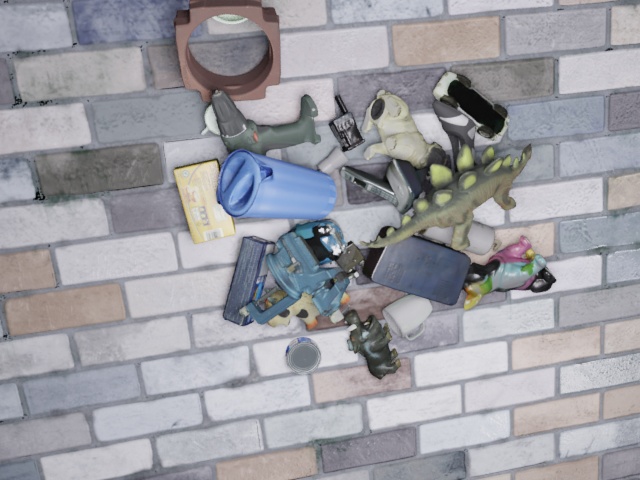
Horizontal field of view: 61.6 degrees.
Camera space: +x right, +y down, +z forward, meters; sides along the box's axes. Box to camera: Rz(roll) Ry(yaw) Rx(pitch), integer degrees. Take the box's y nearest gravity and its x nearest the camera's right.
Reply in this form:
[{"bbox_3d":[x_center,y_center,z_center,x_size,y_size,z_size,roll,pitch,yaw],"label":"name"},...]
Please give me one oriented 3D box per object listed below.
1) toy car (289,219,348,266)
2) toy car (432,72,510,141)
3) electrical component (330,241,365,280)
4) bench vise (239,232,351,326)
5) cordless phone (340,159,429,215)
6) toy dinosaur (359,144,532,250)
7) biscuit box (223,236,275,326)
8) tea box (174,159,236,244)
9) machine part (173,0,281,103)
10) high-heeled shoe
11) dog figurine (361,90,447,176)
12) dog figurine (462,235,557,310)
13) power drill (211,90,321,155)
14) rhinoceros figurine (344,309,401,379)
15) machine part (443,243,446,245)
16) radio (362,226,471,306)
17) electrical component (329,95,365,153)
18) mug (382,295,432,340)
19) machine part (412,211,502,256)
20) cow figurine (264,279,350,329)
[{"bbox_3d":[-0.002,-0.004,1.214,0.162,0.103,0.109,-21,111,42],"label":"toy car"},{"bbox_3d":[0.350,-0.305,1.233,0.201,0.056,0.073,33,89,-15],"label":"toy car"},{"bbox_3d":[0.064,0.048,1.269,0.078,0.045,0.102,-30,105,0],"label":"electrical component"},{"bbox_3d":[-0.062,0.112,1.154,0.240,0.129,0.223,-35,94,10],"label":"bench vise"},{"bbox_3d":[0.135,-0.138,1.184,0.184,0.146,0.088,23,77,4],"label":"cordless phone"},{"bbox_3d":[0.283,-0.084,1.130,0.471,0.105,0.198,-36,136,-14],"label":"toy dinosaur"},{"bbox_3d":[-0.163,0.093,1.226,0.063,0.059,0.202,20,100,18],"label":"biscuit box"},{"bbox_3d":[-0.251,-0.086,1.179,0.098,0.068,0.169,-12,103,-6],"label":"tea box"},{"bbox_3d":[-0.181,-0.383,1.074,0.201,0.087,0.201,-5,138,-7],"label":"machine part"},{"bbox_3d":[0.308,-0.194,1.229,0.248,0.086,0.145,35,88,-25],"label":"high-heeled shoe"},{"bbox_3d":[0.203,-0.240,1.216,0.190,0.121,0.172,7,88,-34],"label":"dog figurine"},{"bbox_3d":[0.440,0.097,1.308,0.219,0.109,0.191,-33,134,15],"label":"dog figurine"},{"bbox_3d":[-0.105,-0.235,1.128,0.207,0.086,0.231,-26,135,-16],"label":"power drill"},{"bbox_3d":[0.124,0.250,1.314,0.112,0.073,0.190,-25,107,8],"label":"rhinoceros figurine"},{"bbox_3d":[0.243,0.051,1.303,0.139,0.039,0.084,-13,112,-8],"label":"machine part"},{"bbox_3d":[0.227,0.059,1.245,0.229,0.073,0.131,17,99,-18],"label":"radio"},{"bbox_3d":[0.050,-0.256,1.184,0.048,0.075,0.119,-30,102,-4],"label":"electrical component"},{"bbox_3d":[0.224,0.185,1.308,0.107,0.081,0.109,-34,102,-10],"label":"mug"},{"bbox_3d":[0.325,-0.022,1.278,0.243,0.079,0.079,18,99,-11],"label":"machine part"},{"bbox_3d":[-0.044,0.139,1.253,0.195,0.086,0.127,-34,111,2],"label":"cow figurine"}]
